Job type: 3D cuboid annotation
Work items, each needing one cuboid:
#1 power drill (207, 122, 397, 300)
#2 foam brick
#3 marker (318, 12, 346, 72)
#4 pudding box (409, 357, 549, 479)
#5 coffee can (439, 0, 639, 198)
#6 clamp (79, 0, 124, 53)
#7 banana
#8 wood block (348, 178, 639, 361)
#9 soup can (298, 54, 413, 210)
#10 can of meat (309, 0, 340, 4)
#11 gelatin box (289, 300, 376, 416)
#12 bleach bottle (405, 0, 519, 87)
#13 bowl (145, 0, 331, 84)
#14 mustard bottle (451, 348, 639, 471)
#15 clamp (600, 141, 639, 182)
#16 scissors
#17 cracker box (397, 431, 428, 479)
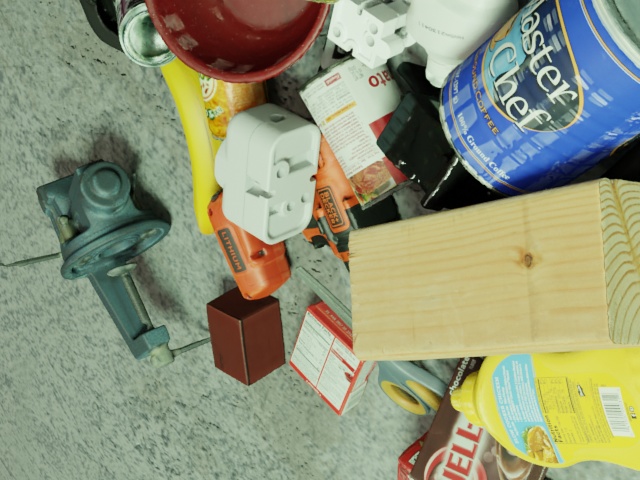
[{"bbox_3d":[-0.006,0.001,0.902,0.188,0.057,0.184,-15,98,49],"label":"power drill"},{"bbox_3d":[-0.072,0.091,1.039,0.053,0.051,0.078,23,130,40],"label":"foam brick"},{"bbox_3d":[0.015,-0.157,0.804,0.020,0.020,0.121,41,139,23],"label":"marker"},{"bbox_3d":[0.131,0.153,0.813,0.090,0.039,0.113,25,92,36],"label":"pudding box"},{"bbox_3d":[0.150,-0.097,0.616,0.103,0.102,0.141,57,142,5],"label":"coffee can"},{"bbox_3d":[-0.212,-0.238,0.994,0.120,0.039,0.171,-23,95,54],"label":"clamp"},{"bbox_3d":[-0.110,-0.092,0.979,0.070,0.037,0.198,24,131,59],"label":"banana"},{"bbox_3d":[0.118,0.026,0.662,0.207,0.090,0.091,-11,79,51],"label":"wood block"},{"bbox_3d":[0.037,-0.082,0.788,0.069,0.068,0.102,-29,90,53],"label":"soup can"},{"bbox_3d":[0.022,-0.217,0.703,0.058,0.083,0.102,19,127,41],"label":"can of meat"},{"bbox_3d":[0.013,0.105,0.968,0.073,0.030,0.089,43,139,23],"label":"gelatin box"},{"bbox_3d":[0.083,-0.213,0.655,0.103,0.068,0.251,31,136,33],"label":"bleach bottle"},{"bbox_3d":[-0.053,-0.200,0.798,0.162,0.055,0.162,7,107,24],"label":"bowl"},{"bbox_3d":[0.163,0.107,0.723,0.192,0.058,0.096,-12,100,50],"label":"mustard bottle"},{"bbox_3d":[0.168,0.001,0.717,0.210,0.036,0.164,7,118,43],"label":"clamp"},{"bbox_3d":[0.042,0.092,0.880,0.201,0.016,0.096,39,156,-10],"label":"scissors"},{"bbox_3d":[0.142,0.283,0.901,0.164,0.072,0.214,27,133,37],"label":"cracker box"}]
